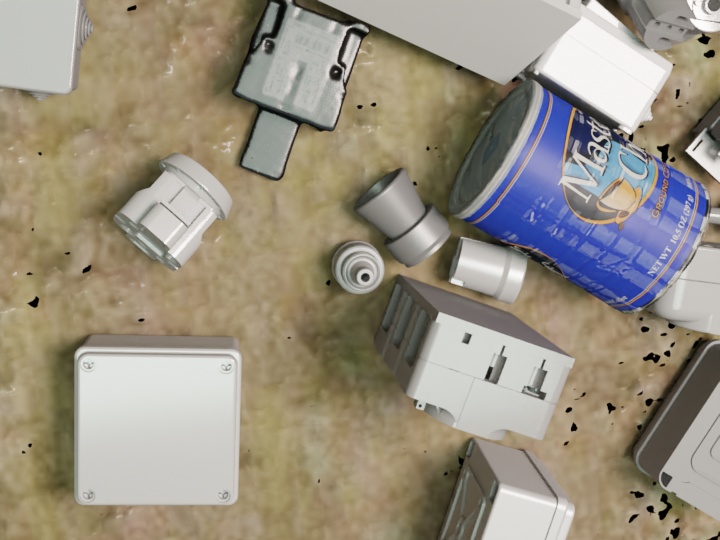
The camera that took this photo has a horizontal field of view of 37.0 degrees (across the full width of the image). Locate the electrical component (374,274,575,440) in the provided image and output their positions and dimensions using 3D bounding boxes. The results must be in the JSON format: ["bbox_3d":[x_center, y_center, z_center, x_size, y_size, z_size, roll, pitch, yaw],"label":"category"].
[{"bbox_3d":[0.067,0.056,0.702,0.089,0.150,0.061,19,96,-9],"label":"electrical component"}]

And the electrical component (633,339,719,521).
[{"bbox_3d":[0.262,0.116,0.782,0.078,0.057,0.113,31,95,-10],"label":"electrical component"}]

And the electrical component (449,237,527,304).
[{"bbox_3d":[0.089,-0.001,0.752,0.046,0.040,0.040,15,97,-3],"label":"electrical component"}]

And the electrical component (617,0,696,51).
[{"bbox_3d":[0.191,-0.169,0.691,0.040,0.040,0.046,-10,55,-7],"label":"electrical component"}]

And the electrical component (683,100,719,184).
[{"bbox_3d":[0.271,-0.100,0.744,0.042,0.064,0.081,39,92,-9],"label":"electrical component"}]

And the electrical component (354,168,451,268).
[{"bbox_3d":[0.030,-0.035,0.737,0.045,0.045,0.055,-41,102,1],"label":"electrical component"}]

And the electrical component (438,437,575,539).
[{"bbox_3d":[0.095,0.186,0.749,0.056,0.108,0.108,17,97,-6],"label":"electrical component"}]

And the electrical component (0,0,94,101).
[{"bbox_3d":[-0.222,-0.161,0.685,0.100,0.048,0.099,6,98,-8],"label":"electrical component"}]

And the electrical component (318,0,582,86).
[{"bbox_3d":[0.055,-0.190,0.676,0.150,0.089,0.061,21,64,-18],"label":"electrical component"}]

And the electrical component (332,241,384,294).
[{"bbox_3d":[0.000,0.000,0.730,0.035,0.061,0.035,-1,99,-7],"label":"electrical component"}]

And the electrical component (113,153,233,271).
[{"bbox_3d":[-0.122,-0.039,0.707,0.058,0.078,0.057,42,74,-11],"label":"electrical component"}]

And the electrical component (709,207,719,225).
[{"bbox_3d":[0.276,-0.036,0.770,0.061,0.035,0.035,6,99,-5],"label":"electrical component"}]

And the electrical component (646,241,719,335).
[{"bbox_3d":[0.251,0.012,0.765,0.095,0.053,0.059,7,98,-8],"label":"electrical component"}]

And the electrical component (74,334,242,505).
[{"bbox_3d":[-0.137,0.101,0.734,0.109,0.056,0.108,1,99,-7],"label":"electrical component"}]

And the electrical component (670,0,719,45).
[{"bbox_3d":[0.225,-0.176,0.725,0.044,0.065,0.044,-1,99,-6],"label":"electrical component"}]

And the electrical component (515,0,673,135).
[{"bbox_3d":[0.163,-0.135,0.727,0.096,0.061,0.061,30,95,-10],"label":"electrical component"}]
